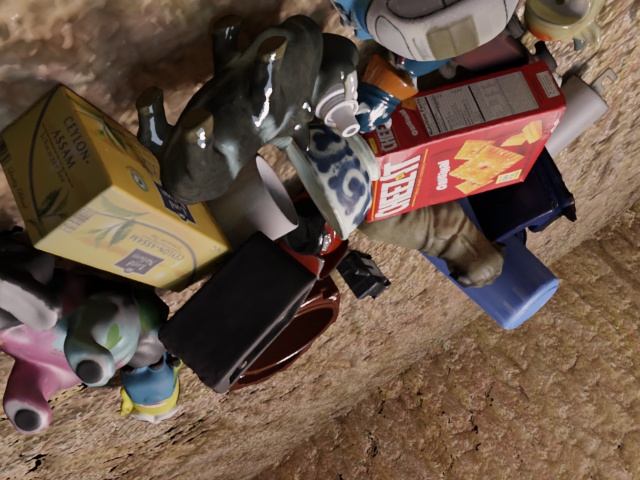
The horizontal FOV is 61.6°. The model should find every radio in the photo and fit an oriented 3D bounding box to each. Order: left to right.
[{"bbox_3d":[-0.083,0.086,0.551,0.131,0.073,0.229,-47,173,-19],"label":"radio"}]

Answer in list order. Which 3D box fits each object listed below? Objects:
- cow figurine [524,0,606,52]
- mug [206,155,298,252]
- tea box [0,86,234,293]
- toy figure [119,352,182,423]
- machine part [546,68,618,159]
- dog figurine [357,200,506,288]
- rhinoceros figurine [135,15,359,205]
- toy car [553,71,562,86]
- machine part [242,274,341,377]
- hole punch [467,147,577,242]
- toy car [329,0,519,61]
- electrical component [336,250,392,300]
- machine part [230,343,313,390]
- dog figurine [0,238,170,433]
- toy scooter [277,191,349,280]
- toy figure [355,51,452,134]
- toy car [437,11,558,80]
[{"bbox_3d":[0.263,-0.266,0.499,0.195,0.086,0.127,-49,157,0],"label":"cow figurine"},{"bbox_3d":[-0.084,-0.023,0.547,0.107,0.081,0.109,-27,163,8],"label":"mug"},{"bbox_3d":[-0.148,-0.028,0.416,0.068,0.098,0.169,-36,159,4],"label":"tea box"},{"bbox_3d":[-0.233,0.194,0.754,0.180,0.082,0.089,100,7,-49],"label":"toy figure"},{"bbox_3d":[0.354,-0.170,0.840,0.243,0.079,0.079,-45,155,25],"label":"machine part"},{"bbox_3d":[0.141,-0.004,0.731,0.172,0.191,0.121,-25,156,-17],"label":"dog figurine"},{"bbox_3d":[-0.042,-0.101,0.400,0.190,0.073,0.112,-46,142,-23],"label":"rhinoceros figurine"},{"bbox_3d":[0.262,-0.158,0.763,0.073,0.056,0.201,-22,154,-28],"label":"toy car"},{"bbox_3d":[-0.070,0.122,0.828,0.201,0.087,0.201,-29,158,-15],"label":"machine part"},{"bbox_3d":[0.268,-0.065,0.738,0.092,0.142,0.115,-12,160,-12],"label":"hole punch"},{"bbox_3d":[0.085,-0.184,0.381,0.162,0.103,0.109,-22,161,16],"label":"toy car"},{"bbox_3d":[0.067,0.059,0.903,0.048,0.075,0.119,-43,160,18],"label":"electrical component"},{"bbox_3d":[-0.103,0.210,0.995,0.179,0.056,0.179,-27,156,-13],"label":"machine part"},{"bbox_3d":[-0.223,0.060,0.493,0.108,0.191,0.219,-43,-170,10],"label":"dog figurine"},{"bbox_3d":[-0.001,-0.002,0.689,0.135,0.075,0.183,-40,156,-43],"label":"toy scooter"},{"bbox_3d":[0.084,-0.166,0.503,0.064,0.058,0.154,31,118,-31],"label":"toy figure"},{"bbox_3d":[0.194,-0.202,0.590,0.089,0.053,0.202,-31,164,34],"label":"toy car"}]
